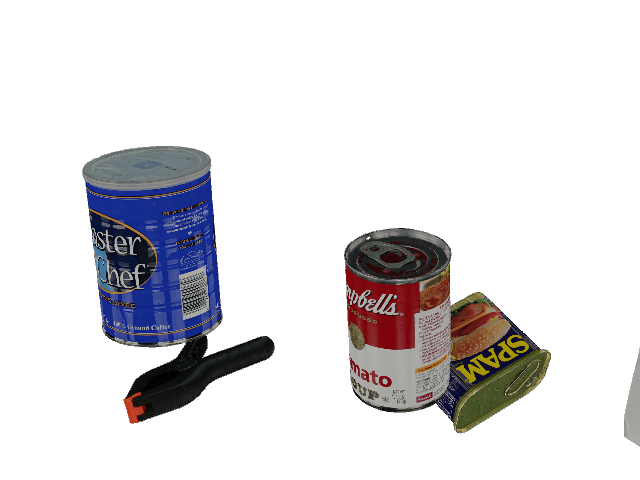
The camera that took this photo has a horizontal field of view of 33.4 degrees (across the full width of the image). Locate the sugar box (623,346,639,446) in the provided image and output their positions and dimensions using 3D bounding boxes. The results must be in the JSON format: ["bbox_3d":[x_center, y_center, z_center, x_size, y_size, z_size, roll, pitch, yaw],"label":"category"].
[{"bbox_3d":[0.291,0.131,0.719,0.048,0.093,0.176,-15,29,-37],"label":"sugar box"}]

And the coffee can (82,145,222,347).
[{"bbox_3d":[-0.136,0.003,0.879,0.103,0.140,0.103,-2,20,1],"label":"coffee can"}]

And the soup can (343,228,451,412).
[{"bbox_3d":[0.051,0.052,0.697,0.068,0.102,0.068,-3,28,1],"label":"soup can"}]

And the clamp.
[{"bbox_3d":[-0.131,0.139,1.124,0.120,0.039,0.171,-10,20,36],"label":"clamp"}]

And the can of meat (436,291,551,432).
[{"bbox_3d":[0.129,0.101,0.908,0.102,0.057,0.084,-26,53,-24],"label":"can of meat"}]
